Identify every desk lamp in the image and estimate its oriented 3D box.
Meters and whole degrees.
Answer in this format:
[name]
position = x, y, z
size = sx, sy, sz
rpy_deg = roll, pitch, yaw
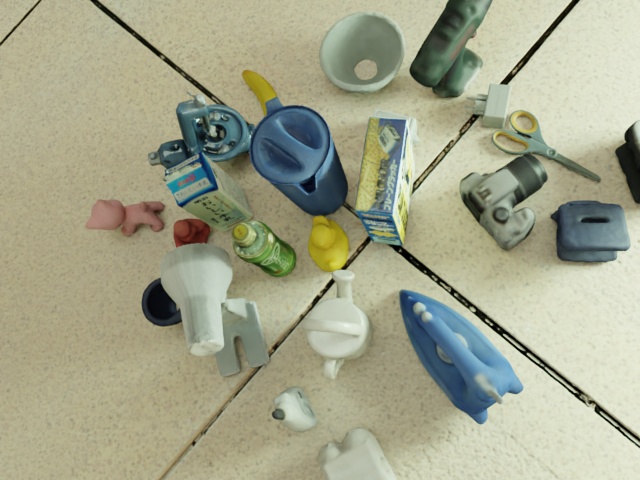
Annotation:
[desk lamp]
position = -0.180, 0.124, 0.989
size = 0.118, 0.214, 0.203
rpy_deg = -20, 74, 7

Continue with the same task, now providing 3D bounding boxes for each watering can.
[watering can]
position = 0.026, 0.139, 0.951
size = 0.101, 0.194, 0.173
rpy_deg = -15, 74, 9

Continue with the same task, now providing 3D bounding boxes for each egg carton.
[egg carton]
position = 0.068, 0.395, 0.948
size = 0.107, 0.069, 0.150
rpy_deg = -31, 73, 4

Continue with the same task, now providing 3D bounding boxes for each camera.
[camera]
position = 0.330, -0.078, 0.986
size = 0.137, 0.101, 0.143
rpy_deg = -35, 72, 2

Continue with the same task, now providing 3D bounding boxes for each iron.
[iron]
position = 0.209, 0.171, 0.932
size = 0.118, 0.141, 0.258
rpy_deg = -41, 72, 0

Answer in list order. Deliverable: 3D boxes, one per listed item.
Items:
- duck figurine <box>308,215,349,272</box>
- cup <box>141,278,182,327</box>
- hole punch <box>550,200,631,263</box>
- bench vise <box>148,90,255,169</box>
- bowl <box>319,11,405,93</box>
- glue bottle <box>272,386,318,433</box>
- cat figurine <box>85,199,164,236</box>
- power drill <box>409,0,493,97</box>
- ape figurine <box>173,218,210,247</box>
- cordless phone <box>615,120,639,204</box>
[duck figurine]
position = 0.010, 0.004, 1.043
size = 0.077, 0.086, 0.104
rpy_deg = -14, 74, 9
[cup]
position = -0.260, 0.125, 1.068
size = 0.117, 0.095, 0.092
rpy_deg = 29, 85, 17
[hole punch]
position = 0.448, -0.019, 0.952
size = 0.108, 0.091, 0.101
rpy_deg = 0, 77, 12
[bench vise]
position = -0.230, -0.185, 1.068
size = 0.207, 0.220, 0.121
rpy_deg = -37, 72, 2
[bowl]
position = 0.085, -0.353, 1.117
size = 0.167, 0.075, 0.167
rpy_deg = -3, 77, 12
[glue bottle]
position = -0.050, 0.282, 0.945
size = 0.037, 0.173, 0.078
rpy_deg = -30, 72, 4
[cat figurine]
position = -0.388, -0.053, 1.125
size = 0.127, 0.118, 0.067
rpy_deg = -12, 75, 9
[power drill]
position = 0.244, -0.352, 1.012
size = 0.075, 0.209, 0.230
rpy_deg = 35, 86, 18
[ape figurine]
position = -0.253, -0.012, 1.100
size = 0.078, 0.092, 0.076
rpy_deg = -39, 72, 1
[cordless phone]
position = 0.554, -0.141, 0.909
size = 0.094, 0.185, 0.147
rpy_deg = -20, 74, 7
